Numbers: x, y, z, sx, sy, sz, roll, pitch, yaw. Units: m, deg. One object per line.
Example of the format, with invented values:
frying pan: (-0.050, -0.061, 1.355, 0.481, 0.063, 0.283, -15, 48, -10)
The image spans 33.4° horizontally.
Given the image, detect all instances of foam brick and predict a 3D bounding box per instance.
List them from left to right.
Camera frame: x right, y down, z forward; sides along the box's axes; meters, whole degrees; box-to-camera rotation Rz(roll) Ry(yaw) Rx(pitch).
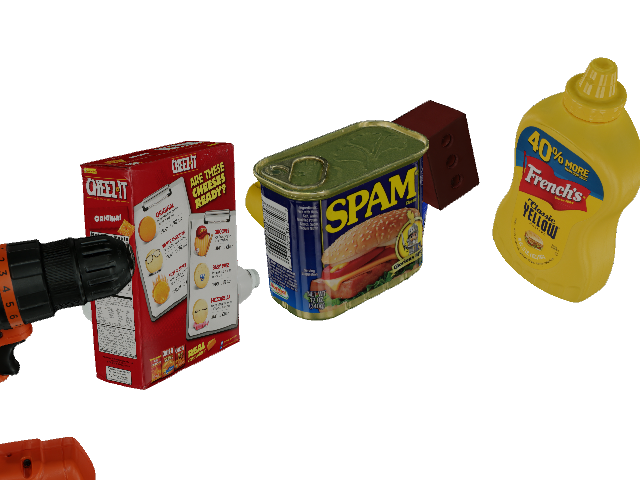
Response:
foam brick: (0.104, -0.079, 0.973, 0.053, 0.078, 0.051, -33, 37, -20)

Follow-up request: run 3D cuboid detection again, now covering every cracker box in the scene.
cracker box: (-0.154, 0.018, 1.051, 0.072, 0.214, 0.163, 6, 15, 30)

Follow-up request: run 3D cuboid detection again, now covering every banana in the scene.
banana: (-0.025, -0.019, 0.812, 0.069, 0.037, 0.198, 38, -1, -25)

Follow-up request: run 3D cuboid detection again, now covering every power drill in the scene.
power drill: (-0.200, 0.089, 0.689, 0.184, 0.188, 0.057, -11, 27, -9)

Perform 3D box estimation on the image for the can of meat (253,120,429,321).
can of meat: (0.014, -0.012, 0.617, 0.101, 0.084, 0.058, -24, 36, -33)

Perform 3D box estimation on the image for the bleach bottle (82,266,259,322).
bleach bottle: (-0.191, 0.068, 1.450, 0.250, 0.068, 0.103, -11, 27, -44)

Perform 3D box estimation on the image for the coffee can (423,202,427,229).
coffee can: (0.078, -0.052, 1.261, 0.103, 0.140, 0.103, 4, 28, -3)

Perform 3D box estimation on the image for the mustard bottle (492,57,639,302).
mustard bottle: (0.181, -0.048, 0.767, 0.058, 0.192, 0.096, -27, 53, -27)
